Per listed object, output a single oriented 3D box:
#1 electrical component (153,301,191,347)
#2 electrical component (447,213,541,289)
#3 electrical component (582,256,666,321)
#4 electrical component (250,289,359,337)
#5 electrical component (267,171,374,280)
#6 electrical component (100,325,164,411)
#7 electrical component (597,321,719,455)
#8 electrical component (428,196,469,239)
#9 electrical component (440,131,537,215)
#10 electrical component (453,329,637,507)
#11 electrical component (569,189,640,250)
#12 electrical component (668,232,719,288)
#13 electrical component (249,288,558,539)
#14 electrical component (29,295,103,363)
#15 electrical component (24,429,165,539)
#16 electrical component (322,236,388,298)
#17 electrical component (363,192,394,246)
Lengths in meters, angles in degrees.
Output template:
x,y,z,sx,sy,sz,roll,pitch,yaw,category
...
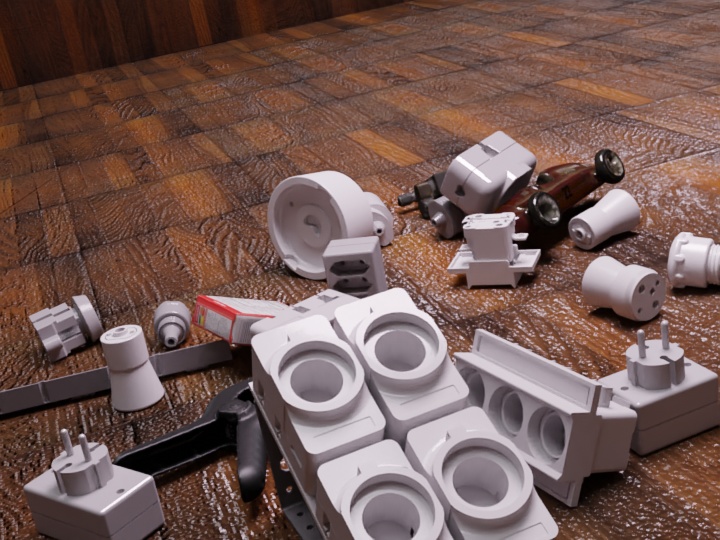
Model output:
x,y,z,sx,sy,sz,roll,pitch,yaw,category
-0.175,0.054,0.998,0.035,0.035,0.061,-12,23,-4,electrical component
0.124,-0.020,1.006,0.081,0.063,0.042,-2,21,21,electrical component
0.220,0.016,0.896,0.045,0.045,0.055,-22,24,-27,electrical component
-0.036,0.058,0.899,0.089,0.050,0.056,-25,25,-33,electrical component
-0.035,-0.050,1.105,0.108,0.108,0.060,7,21,38,electrical component
-0.192,0.079,0.896,0.044,0.065,0.044,-9,21,3,electrical component
0.198,0.072,0.717,0.066,0.076,0.047,-17,22,-18,electrical component
0.107,-0.064,1.155,0.081,0.043,0.043,-26,26,-35,electrical component
0.138,-0.097,1.125,0.059,0.053,0.095,39,49,20,electrical component
0.118,0.094,0.712,0.063,0.078,0.121,3,12,-32,electrical component
0.238,-0.047,1.057,0.065,0.044,0.044,-28,27,-28,electrical component
0.297,-0.006,0.918,0.062,0.048,0.048,9,27,27,electrical component
0.019,0.104,0.620,0.105,0.060,0.186,-18,53,-19,electrical component
-0.281,0.054,1.032,0.055,0.048,0.066,-26,25,-18,electrical component
-0.183,0.141,0.718,0.083,0.075,0.047,6,26,37,electrical component
0.000,0.000,1.010,0.047,0.065,0.076,-5,21,13,electrical component
0.013,-0.054,1.173,0.043,0.043,0.081,-13,21,-7,electrical component
